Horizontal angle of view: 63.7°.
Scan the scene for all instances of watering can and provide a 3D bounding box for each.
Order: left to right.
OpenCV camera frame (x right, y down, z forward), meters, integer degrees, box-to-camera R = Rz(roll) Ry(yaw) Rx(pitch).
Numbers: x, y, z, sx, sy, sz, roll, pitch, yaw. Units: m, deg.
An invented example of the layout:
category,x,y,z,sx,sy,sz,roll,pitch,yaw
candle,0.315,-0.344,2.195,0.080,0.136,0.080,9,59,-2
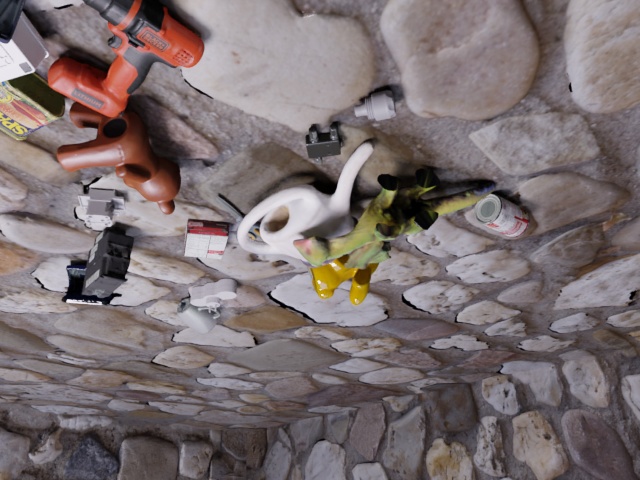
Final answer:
category,x,y,z,sx,sy,sz,roll,pitch,yaw
watering can,0.003,-0.051,1.014,0.344,0.106,0.221,-30,143,22

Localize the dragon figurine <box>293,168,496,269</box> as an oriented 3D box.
category,x,y,z,sx,sy,sz,roll,pitch,yaw
dragon figurine,0.144,-0.021,1.020,0.412,0.124,0.238,-8,154,-28
